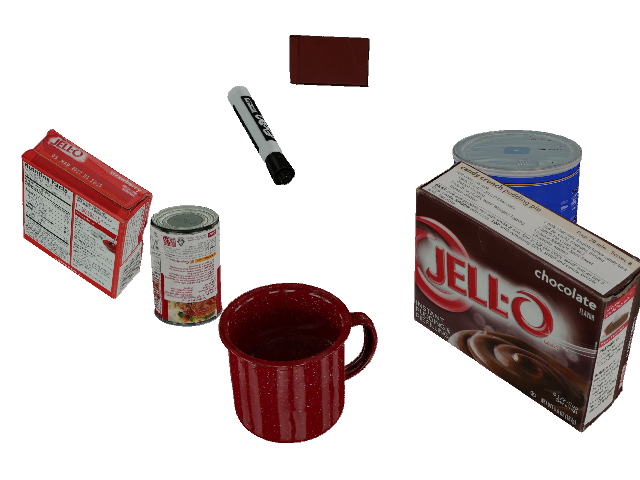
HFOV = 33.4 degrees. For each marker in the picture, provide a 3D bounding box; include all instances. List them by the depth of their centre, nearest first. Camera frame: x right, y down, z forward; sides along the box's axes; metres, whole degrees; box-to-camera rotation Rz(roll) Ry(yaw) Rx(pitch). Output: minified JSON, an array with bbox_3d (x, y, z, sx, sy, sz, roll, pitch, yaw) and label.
[{"bbox_3d":[-0.049,-0.086,0.875,0.020,0.020,0.121,0,41,-29],"label":"marker"}]

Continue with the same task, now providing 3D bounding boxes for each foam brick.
[{"bbox_3d":[0.009,-0.189,1.122,0.078,0.051,0.053,0,11,-10],"label":"foam brick"}]

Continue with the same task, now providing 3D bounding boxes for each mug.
[{"bbox_3d":[-0.013,0.087,0.769,0.117,0.081,0.093,-17,37,-21],"label":"mug"}]

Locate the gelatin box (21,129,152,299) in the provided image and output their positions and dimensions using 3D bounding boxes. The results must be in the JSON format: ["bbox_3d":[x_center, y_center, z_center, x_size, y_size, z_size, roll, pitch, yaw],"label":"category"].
[{"bbox_3d":[-0.141,-0.015,0.641,0.073,0.030,0.089,32,-36,8],"label":"gelatin box"}]

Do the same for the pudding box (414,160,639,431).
[{"bbox_3d":[0.096,0.025,0.515,0.114,0.090,0.039,32,53,33],"label":"pudding box"}]

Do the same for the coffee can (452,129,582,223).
[{"bbox_3d":[0.161,-0.010,0.884,0.103,0.140,0.103,-2,23,1],"label":"coffee can"}]

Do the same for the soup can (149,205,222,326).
[{"bbox_3d":[-0.132,0.024,1.050,0.068,0.102,0.068,1,23,0],"label":"soup can"}]
